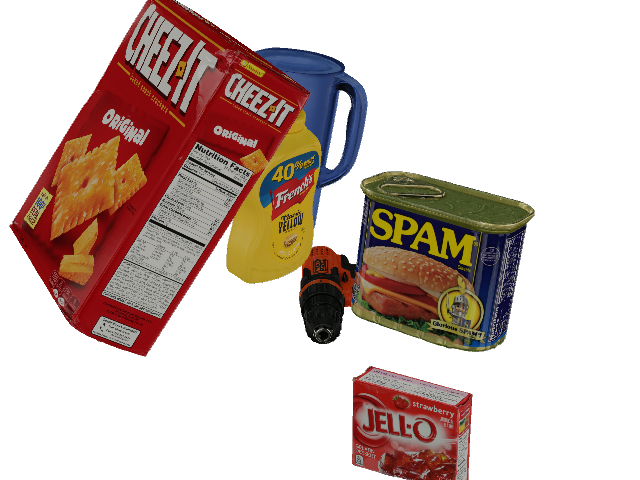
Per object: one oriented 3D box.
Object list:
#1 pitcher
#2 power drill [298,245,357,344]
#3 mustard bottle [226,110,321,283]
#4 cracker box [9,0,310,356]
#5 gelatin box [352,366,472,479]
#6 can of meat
[{"bbox_3d":[-0.038,-0.124,1.410,0.144,0.243,0.149,-3,24,-23],"label":"pitcher"},{"bbox_3d":[0.068,0.058,1.230,0.187,0.057,0.184,-2,28,0],"label":"power drill"},{"bbox_3d":[-0.042,-0.056,1.028,0.096,0.192,0.058,-23,43,-39],"label":"mustard bottle"},{"bbox_3d":[-0.122,-0.053,0.750,0.072,0.214,0.164,26,10,-38],"label":"cracker box"},{"bbox_3d":[0.066,0.141,0.791,0.089,0.073,0.030,12,22,30],"label":"gelatin box"},{"bbox_3d":[0.070,0.012,0.645,0.102,0.084,0.057,18,23,29],"label":"can of meat"}]
